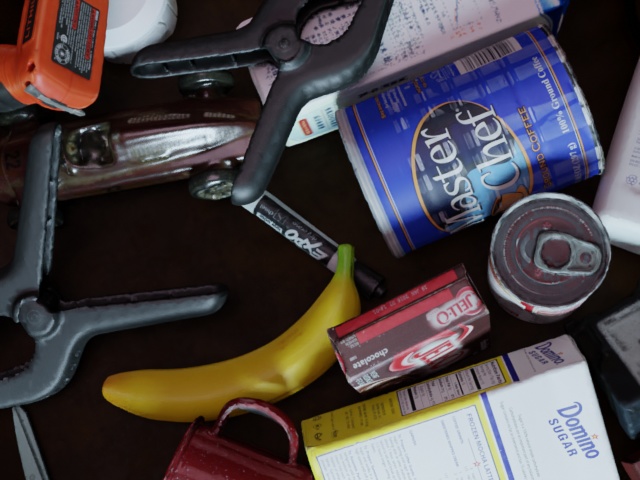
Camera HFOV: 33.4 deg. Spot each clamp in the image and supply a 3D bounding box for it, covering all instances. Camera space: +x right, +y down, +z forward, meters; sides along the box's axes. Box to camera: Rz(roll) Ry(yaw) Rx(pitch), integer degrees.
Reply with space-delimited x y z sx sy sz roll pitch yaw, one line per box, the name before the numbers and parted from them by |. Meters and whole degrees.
clamp | -0.030 -0.117 0.658 0.120 0.039 0.171 43 84 6
clamp | -0.189 0.035 0.711 0.210 0.036 0.164 -37 98 11

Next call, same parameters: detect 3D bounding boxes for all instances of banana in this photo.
banana | -0.048 0.079 0.705 0.198 0.037 0.070 -29 68 6

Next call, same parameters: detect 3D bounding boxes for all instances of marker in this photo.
marker | -0.005 0.001 0.722 0.121 0.020 0.020 36 86 13

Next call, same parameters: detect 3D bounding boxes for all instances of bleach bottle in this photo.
bleach bottle | 0.257 -0.109 0.684 0.103 0.068 0.251 19 81 14

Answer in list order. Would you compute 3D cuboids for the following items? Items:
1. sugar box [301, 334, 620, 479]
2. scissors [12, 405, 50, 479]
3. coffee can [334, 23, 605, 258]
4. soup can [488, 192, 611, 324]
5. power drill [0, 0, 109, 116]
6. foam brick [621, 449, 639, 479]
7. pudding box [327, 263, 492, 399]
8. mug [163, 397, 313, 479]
sugar box | 0.085 0.130 0.657 0.176 0.048 0.093 -19 110 2
scissors | -0.156 0.207 0.709 0.096 0.016 0.202 -6 79 6
coffee can | 0.093 -0.062 0.673 0.140 0.102 0.103 -23 78 7
soup can | 0.138 0.014 0.658 0.068 0.102 0.068 -1 80 8
power drill | -0.229 -0.143 0.730 0.188 0.057 0.184 -7 74 34
foam brick | 0.227 0.156 0.646 0.051 0.053 0.078 -28 78 2
pudding box | 0.058 0.060 0.655 0.090 0.113 0.039 -26 74 3
mug | -0.051 0.156 0.665 0.081 0.093 0.117 20 91 6
